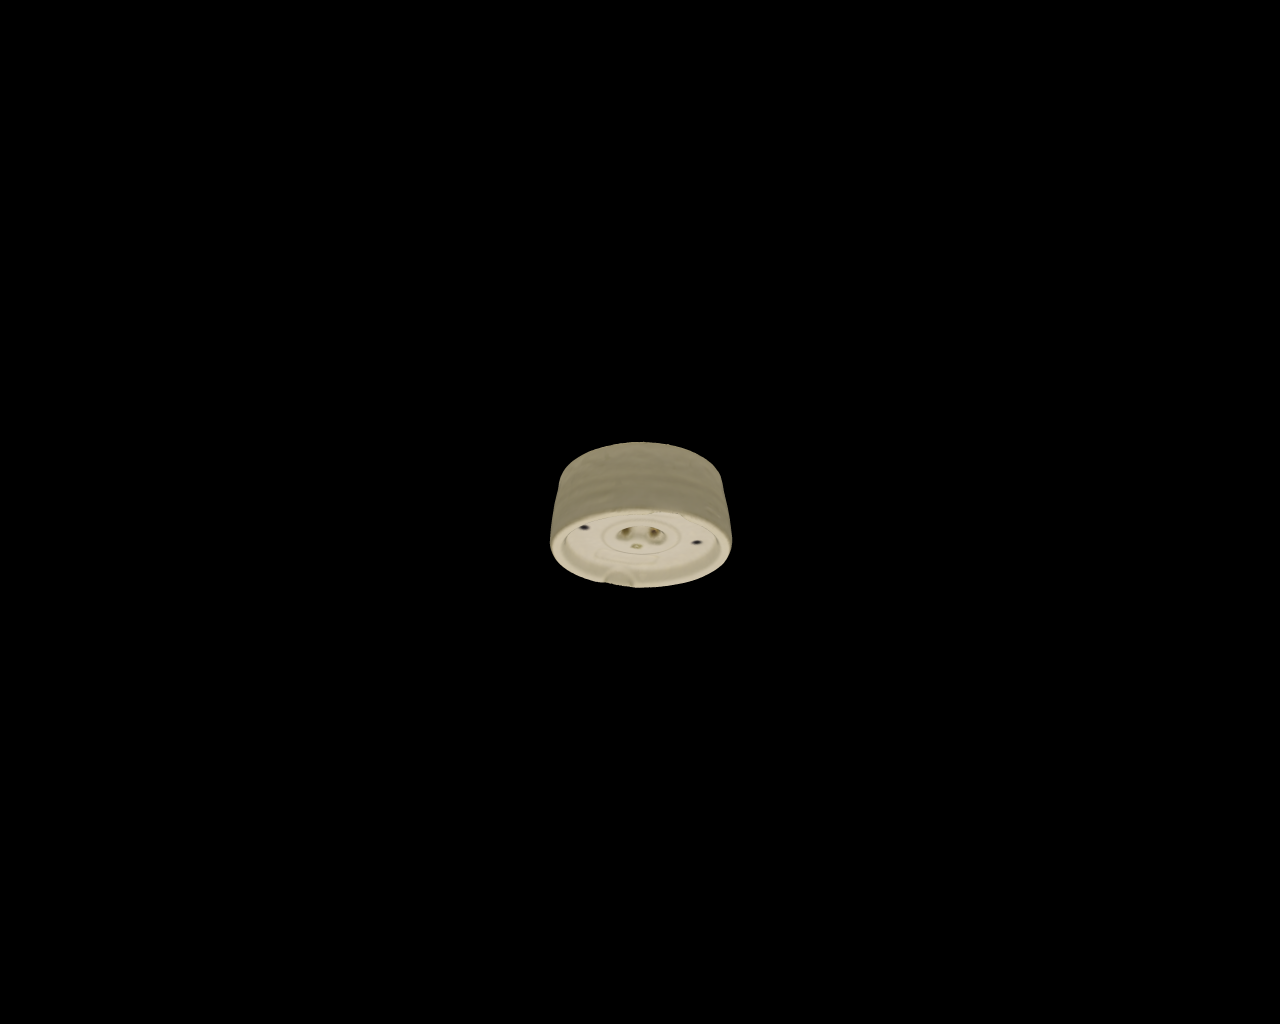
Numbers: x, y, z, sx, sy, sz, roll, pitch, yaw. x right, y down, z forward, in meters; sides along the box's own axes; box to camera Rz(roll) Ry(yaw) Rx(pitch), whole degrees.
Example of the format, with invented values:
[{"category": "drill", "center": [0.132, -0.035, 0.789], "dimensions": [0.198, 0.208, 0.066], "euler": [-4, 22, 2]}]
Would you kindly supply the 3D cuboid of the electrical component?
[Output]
[{"category": "electrical component", "center": [0.001, -0.003, 0.650], "dimensions": [0.108, 0.060, 0.108], "euler": [0, -28, 0]}]
